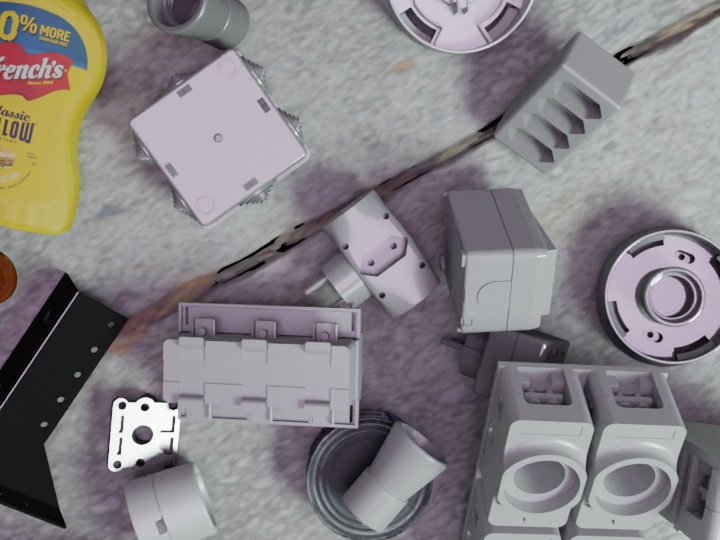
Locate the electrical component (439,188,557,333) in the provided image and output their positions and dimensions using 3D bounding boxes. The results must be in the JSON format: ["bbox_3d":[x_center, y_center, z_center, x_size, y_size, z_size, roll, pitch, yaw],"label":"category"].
[{"bbox_3d":[0.088,-0.011,0.702,0.061,0.096,0.061,-3,124,-4],"label":"electrical component"}]

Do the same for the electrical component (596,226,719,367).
[{"bbox_3d":[0.213,0.019,0.737,0.099,0.064,0.099,0,89,9],"label":"electrical component"}]

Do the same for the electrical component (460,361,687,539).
[{"bbox_3d":[0.129,0.150,0.687,0.105,0.060,0.186,3,126,-4],"label":"electrical component"}]

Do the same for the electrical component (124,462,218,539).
[{"bbox_3d":[-0.125,0.159,0.717,0.047,0.055,0.055,-20,96,-6],"label":"electrical component"}]

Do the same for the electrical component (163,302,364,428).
[{"bbox_3d":[-0.062,0.063,0.697,0.121,0.063,0.078,2,94,7],"label":"electrical component"}]

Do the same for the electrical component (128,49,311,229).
[{"bbox_3d":[-0.091,-0.085,0.702,0.100,0.048,0.099,-35,96,0],"label":"electrical component"}]

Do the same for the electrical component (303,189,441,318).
[{"bbox_3d":[0.000,0.000,0.718,0.079,0.043,0.077,-37,96,0],"label":"electrical component"}]

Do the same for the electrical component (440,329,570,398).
[{"bbox_3d":[0.092,0.059,0.723,0.077,0.066,0.047,18,94,24],"label":"electrical component"}]

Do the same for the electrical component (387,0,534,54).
[{"bbox_3d":[0.063,-0.189,0.696,0.099,0.064,0.099,0,95,-4],"label":"electrical component"}]

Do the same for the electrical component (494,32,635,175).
[{"bbox_3d":[0.139,-0.119,0.708,0.047,0.083,0.075,36,53,-6],"label":"electrical component"}]

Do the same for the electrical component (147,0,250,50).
[{"bbox_3d":[-0.099,-0.164,0.685,0.044,0.065,0.044,-2,86,23],"label":"electrical component"}]

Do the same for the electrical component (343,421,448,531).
[{"bbox_3d":[0.020,0.136,0.697,0.044,0.044,0.065,39,96,-6],"label":"electrical component"}]

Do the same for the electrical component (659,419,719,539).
[{"bbox_3d":[0.240,0.142,0.693,0.089,0.150,0.061,10,93,-5],"label":"electrical component"}]
